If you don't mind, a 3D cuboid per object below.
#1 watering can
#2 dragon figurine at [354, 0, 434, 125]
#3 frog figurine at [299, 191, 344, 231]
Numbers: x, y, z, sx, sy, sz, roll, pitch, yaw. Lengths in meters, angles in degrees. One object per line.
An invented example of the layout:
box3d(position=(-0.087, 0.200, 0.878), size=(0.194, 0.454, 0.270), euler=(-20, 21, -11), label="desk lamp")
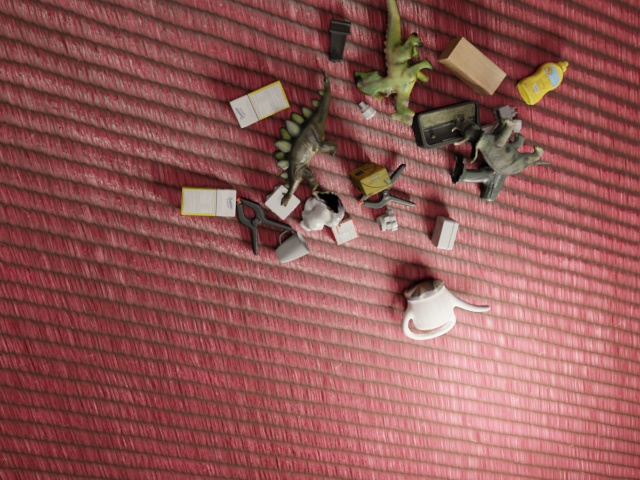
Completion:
box3d(position=(0.457, 0.243, 1.938), size=(0.348, 0.222, 0.105), euler=(-22, 16, -4), label="watering can")
box3d(position=(0.228, -0.574, 1.709), size=(0.242, 0.406, 0.124), euler=(-30, 16, 6), label="dragon figurine")
box3d(position=(0.005, -0.090, 1.785), size=(0.137, 0.156, 0.125), euler=(31, 42, 1), label="frog figurine")
